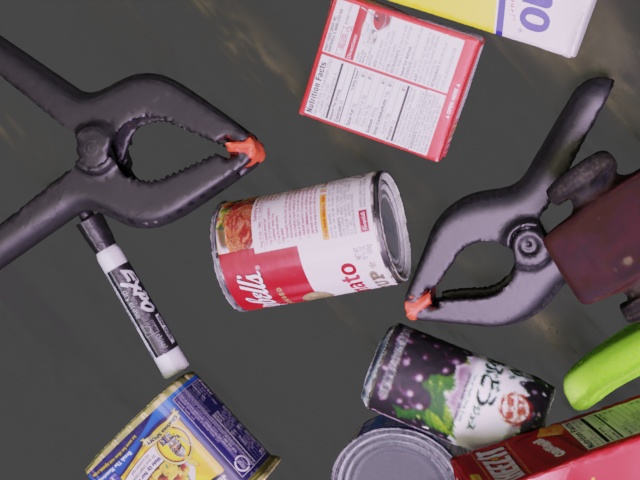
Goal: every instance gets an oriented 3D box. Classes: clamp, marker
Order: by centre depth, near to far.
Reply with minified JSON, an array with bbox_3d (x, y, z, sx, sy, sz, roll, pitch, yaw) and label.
[{"bbox_3d":[0.119,-0.012,0.604,0.171,0.039,0.120,-22,89,13],"label":"clamp"},{"bbox_3d":[-0.140,-0.045,0.662,0.210,0.036,0.164,7,92,12],"label":"clamp"},{"bbox_3d":[-0.122,0.034,0.693,0.020,0.020,0.121,-29,93,20],"label":"marker"}]

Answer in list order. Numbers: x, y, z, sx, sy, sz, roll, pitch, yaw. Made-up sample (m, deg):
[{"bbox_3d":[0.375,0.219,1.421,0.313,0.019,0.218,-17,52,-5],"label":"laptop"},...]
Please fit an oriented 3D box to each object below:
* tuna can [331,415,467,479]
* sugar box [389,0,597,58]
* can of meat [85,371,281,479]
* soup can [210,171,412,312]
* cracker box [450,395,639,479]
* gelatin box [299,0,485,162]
[{"bbox_3d":[0.051,0.151,0.662,0.086,0.033,0.086,4,103,15],"label":"tuna can"},{"bbox_3d":[0.069,-0.169,0.577,0.176,0.048,0.093,20,107,12],"label":"sugar box"},{"bbox_3d":[-0.091,0.147,0.690,0.084,0.057,0.102,47,110,3],"label":"can of meat"},{"bbox_3d":[-0.004,0.001,0.625,0.102,0.068,0.068,-11,99,17],"label":"soup can"},{"bbox_3d":[0.198,0.166,0.567,0.213,0.072,0.164,-18,95,-2],"label":"cracker box"},{"bbox_3d":[0.040,-0.094,0.611,0.089,0.030,0.073,21,109,10],"label":"gelatin box"}]
